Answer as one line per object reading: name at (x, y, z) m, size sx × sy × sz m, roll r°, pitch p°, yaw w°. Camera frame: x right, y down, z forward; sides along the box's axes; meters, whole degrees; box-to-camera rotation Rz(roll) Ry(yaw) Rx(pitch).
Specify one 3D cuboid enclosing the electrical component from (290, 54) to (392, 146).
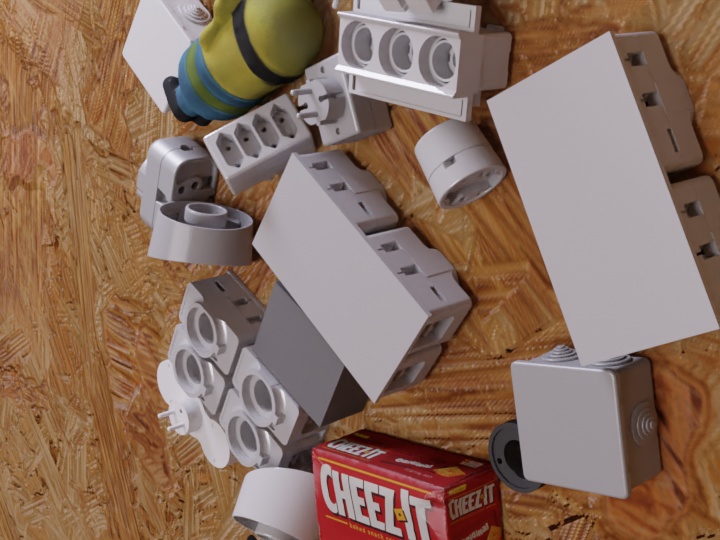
electrical component at (-0.023, -0.136, 0.861) m, size 0.047 × 0.077 × 0.065 m, roll -14°, pitch 91°, yaw 49°

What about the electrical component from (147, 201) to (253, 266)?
electrical component at (-0.150, -0.028, 1.021) m, size 0.099 × 0.099 × 0.064 m, roll 27°, pitch 114°, yaw 41°

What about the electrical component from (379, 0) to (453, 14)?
electrical component at (0.030, -0.210, 0.737) m, size 0.066 × 0.048 × 0.055 m, roll 15°, pitch 155°, yaw 40°

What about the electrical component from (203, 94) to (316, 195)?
electrical component at (-0.085, -0.103, 0.950) m, size 0.047 × 0.083 × 0.075 m, roll 60°, pitch 175°, yaw 18°

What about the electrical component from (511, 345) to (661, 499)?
electrical component at (0.158, 0.103, 0.749) m, size 0.100 × 0.048 × 0.099 m, roll 1°, pitch 102°, yaw 48°

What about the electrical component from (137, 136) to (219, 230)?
electrical component at (-0.183, -0.082, 1.073) m, size 0.059 × 0.054 × 0.095 m, roll 38°, pitch 127°, yaw 35°

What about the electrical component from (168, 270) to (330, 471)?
electrical component at (-0.110, 0.103, 1.040) m, size 0.186 × 0.060 × 0.105 m, roll 45°, pitch 131°, yaw 30°

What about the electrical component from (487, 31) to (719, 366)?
electrical component at (0.168, -0.045, 0.687) m, size 0.105 × 0.060 × 0.186 m, roll -24°, pitch 83°, yaw 49°

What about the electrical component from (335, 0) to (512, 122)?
electrical component at (0.046, -0.160, 0.786) m, size 0.121 × 0.063 × 0.078 m, roll 23°, pitch 117°, yaw 43°

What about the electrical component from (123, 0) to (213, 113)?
electrical component at (-0.176, -0.213, 1.031) m, size 0.099 × 0.048 × 0.099 m, roll 54°, pitch 135°, yaw 23°

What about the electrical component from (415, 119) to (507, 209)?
electrical component at (0.072, -0.079, 0.789) m, size 0.055 × 0.055 × 0.047 m, roll -47°, pitch 63°, yaw 44°

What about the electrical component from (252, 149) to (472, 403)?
electrical component at (0.000, 0.000, 0.887) m, size 0.186 × 0.060 × 0.105 m, roll 51°, pitch 133°, yaw 26°

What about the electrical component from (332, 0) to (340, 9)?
electrical component at (-0.016, -0.246, 0.846) m, size 0.077 × 0.043 × 0.079 m, roll 41°, pitch 129°, yaw 33°

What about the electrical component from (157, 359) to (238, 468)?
electrical component at (-0.173, 0.148, 1.113) m, size 0.138 × 0.074 × 0.052 m, roll 47°, pitch 132°, yaw 29°

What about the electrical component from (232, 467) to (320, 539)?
electrical component at (-0.066, 0.221, 0.993) m, size 0.099 × 0.099 × 0.064 m, roll -4°, pitch 56°, yaw 49°
